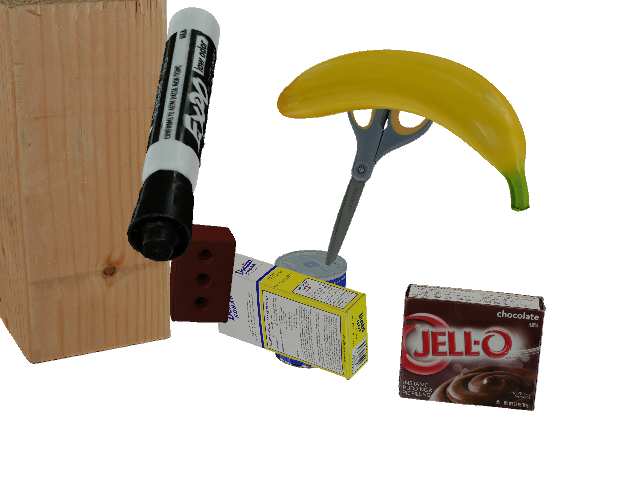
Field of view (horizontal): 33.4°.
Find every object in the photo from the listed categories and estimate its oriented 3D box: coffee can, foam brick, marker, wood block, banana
[{"bbox_3d":[-0.014,0.097,1.524,0.103,0.140,0.103,1,21,0],"label":"coffee can"},{"bbox_3d":[-0.108,0.029,0.961,0.053,0.078,0.051,3,15,-13],"label":"foam brick"},{"bbox_3d":[-0.047,-0.038,0.350,0.020,0.020,0.121,0,43,0],"label":"marker"},{"bbox_3d":[-0.145,-0.044,0.630,0.090,0.206,0.090,-9,24,-27],"label":"wood block"},{"bbox_3d":[0.052,-0.083,0.658,0.198,0.069,0.037,27,7,36],"label":"banana"}]

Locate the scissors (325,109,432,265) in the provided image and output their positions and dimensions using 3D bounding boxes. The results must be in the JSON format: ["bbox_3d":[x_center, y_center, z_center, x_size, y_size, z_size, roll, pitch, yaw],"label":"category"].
[{"bbox_3d":[0.059,-0.072,1.019,0.096,0.202,0.016,3,-12,7],"label":"scissors"}]

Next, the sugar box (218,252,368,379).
[{"bbox_3d":[-0.034,0.079,1.158,0.176,0.093,0.048,19,38,31],"label":"sugar box"}]

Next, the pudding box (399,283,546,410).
[{"bbox_3d":[0.122,0.086,0.871,0.113,0.090,0.039,4,21,7],"label":"pudding box"}]
